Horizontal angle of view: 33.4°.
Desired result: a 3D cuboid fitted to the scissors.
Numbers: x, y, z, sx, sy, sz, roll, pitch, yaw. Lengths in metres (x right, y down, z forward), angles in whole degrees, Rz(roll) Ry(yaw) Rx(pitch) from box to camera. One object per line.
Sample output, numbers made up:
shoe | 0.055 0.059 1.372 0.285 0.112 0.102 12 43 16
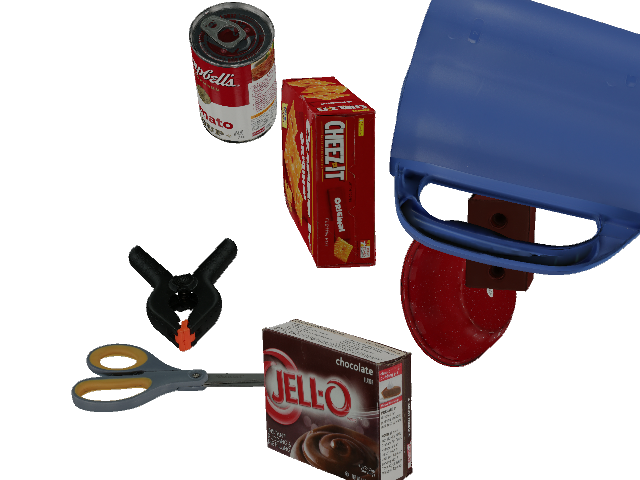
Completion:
scissors | -0.123 0.115 0.959 0.201 0.016 0.096 -8 31 -18

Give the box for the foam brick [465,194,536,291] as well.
foam brick | 0.152 -0.001 0.893 0.053 0.078 0.051 3 15 17

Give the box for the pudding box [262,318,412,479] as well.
pudding box | 0.010 0.109 0.724 0.114 0.090 0.039 11 19 42

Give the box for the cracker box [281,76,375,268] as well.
cracker box | 0.005 -0.081 1.163 0.072 0.164 0.214 -4 19 -8

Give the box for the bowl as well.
bowl | 0.162 0.056 1.155 0.161 0.162 0.055 0 -6 -41

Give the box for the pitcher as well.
pitcher | 0.168 -0.063 0.666 0.243 0.149 0.144 17 32 9

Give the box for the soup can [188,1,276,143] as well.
soup can | -0.071 -0.137 0.883 0.068 0.068 0.102 0 -32 -1

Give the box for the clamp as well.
clamp | -0.137 0.051 1.147 0.120 0.039 0.171 -15 39 -8
